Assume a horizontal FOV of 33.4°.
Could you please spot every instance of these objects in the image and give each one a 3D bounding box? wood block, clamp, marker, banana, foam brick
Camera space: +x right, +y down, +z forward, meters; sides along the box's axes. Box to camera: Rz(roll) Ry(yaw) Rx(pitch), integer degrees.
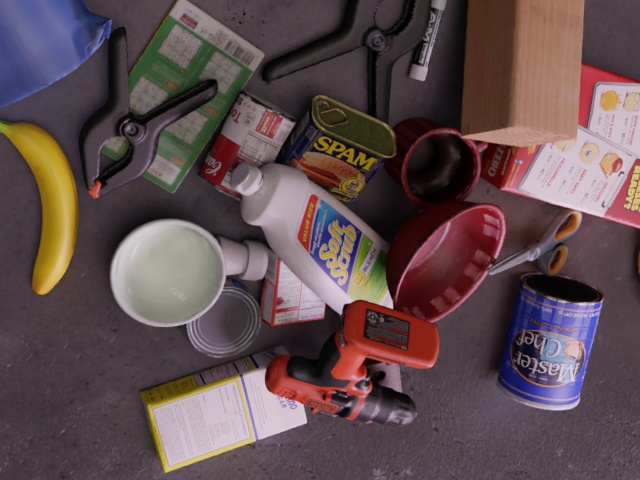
[{"bbox_3d":[0.212,-0.208,1.119,0.090,0.091,0.206,5,86,-29],"label":"wood block"},{"bbox_3d":[0.045,-0.215,1.135,0.164,0.036,0.210,22,104,-26],"label":"clamp"},{"bbox_3d":[0.121,-0.234,1.163,0.020,0.020,0.121,9,106,-21],"label":"marker"},{"bbox_3d":[-0.196,-0.125,1.071,0.120,0.039,0.171,38,95,-21],"label":"clamp"},{"bbox_3d":[-0.282,-0.039,1.094,0.069,0.037,0.198,-8,111,4],"label":"banana"},{"bbox_3d":[0.065,0.170,1.274,0.053,0.051,0.078,-14,113,-13],"label":"foam brick"}]

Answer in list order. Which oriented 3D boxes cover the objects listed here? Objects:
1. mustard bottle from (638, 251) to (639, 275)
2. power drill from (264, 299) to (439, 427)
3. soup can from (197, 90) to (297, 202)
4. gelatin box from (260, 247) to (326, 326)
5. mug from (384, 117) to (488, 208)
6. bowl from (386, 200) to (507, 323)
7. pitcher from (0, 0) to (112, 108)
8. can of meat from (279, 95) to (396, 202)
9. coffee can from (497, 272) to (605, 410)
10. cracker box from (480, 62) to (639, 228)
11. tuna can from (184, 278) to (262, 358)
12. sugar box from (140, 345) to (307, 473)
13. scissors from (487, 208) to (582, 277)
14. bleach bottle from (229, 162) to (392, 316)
[{"bbox_3d":[0.441,0.023,1.314,0.058,0.096,0.192,-29,143,-30],"label":"mustard bottle"},{"bbox_3d":[0.052,0.142,1.155,0.184,0.057,0.188,17,144,-17],"label":"power drill"},{"bbox_3d":[-0.076,-0.097,1.121,0.068,0.068,0.102,25,99,-24],"label":"soup can"},{"bbox_3d":[-0.028,0.049,1.203,0.073,0.030,0.089,-7,112,-35],"label":"gelatin box"},{"bbox_3d":[0.130,-0.094,1.182,0.117,0.081,0.093,-27,115,-7],"label":"mug"},{"bbox_3d":[0.123,0.014,1.142,0.161,0.055,0.162,-29,143,-25],"label":"bowl"},{"bbox_3d":[-0.315,-0.246,0.964,0.149,0.145,0.242,-36,113,-17],"label":"pitcher"},{"bbox_3d":[0.017,-0.095,1.141,0.102,0.057,0.084,22,132,-20],"label":"can of meat"},{"bbox_3d":[0.279,0.122,1.299,0.102,0.103,0.140,3,108,-19],"label":"coffee can"},{"bbox_3d":[0.311,-0.118,1.240,0.213,0.072,0.164,13,105,-23],"label":"cracker box"},{"bbox_3d":[-0.111,0.086,1.195,0.086,0.034,0.086,-6,111,-16],"label":"tuna can"},{"bbox_3d":[-0.110,0.193,1.229,0.176,0.048,0.093,-17,114,-16],"label":"sugar box"},{"bbox_3d":[0.250,0.027,1.253,0.201,0.016,0.096,-34,137,-37],"label":"scissors"},{"bbox_3d":[-0.007,0.001,1.134,0.250,0.068,0.102,38,78,-39],"label":"bleach bottle"}]
